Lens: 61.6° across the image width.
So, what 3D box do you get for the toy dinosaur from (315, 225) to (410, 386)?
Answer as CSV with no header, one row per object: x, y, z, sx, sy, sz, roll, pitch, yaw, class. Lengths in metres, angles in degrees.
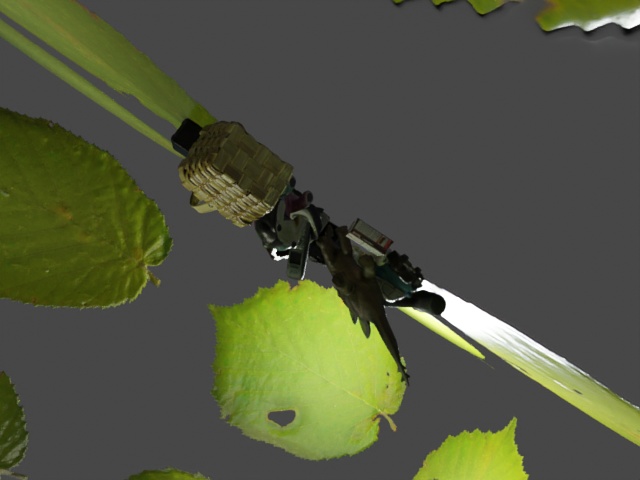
0.095,0.122,1.255,0.472,0.105,0.198,-114,2,-48,toy dinosaur

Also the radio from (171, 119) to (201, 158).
-0.313,-0.238,1.397,0.131,0.073,0.230,35,174,-13,radio

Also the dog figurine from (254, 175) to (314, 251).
-0.132,-0.079,1.192,0.219,0.191,0.108,10,168,40,dog figurine

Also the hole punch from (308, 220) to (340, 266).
-0.003,-0.004,1.475,0.142,0.115,0.092,33,-176,9,hole punch

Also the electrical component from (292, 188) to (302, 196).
-0.081,-0.124,1.271,0.094,0.021,0.063,32,176,8,electrical component

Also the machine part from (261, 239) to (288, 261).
-0.088,-0.011,1.591,0.056,0.179,0.179,55,-176,20,machine part

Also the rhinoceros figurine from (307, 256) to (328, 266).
0.014,0.042,1.596,0.112,0.073,0.190,31,173,10,rhinoceros figurine

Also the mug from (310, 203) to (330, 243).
-0.029,-0.031,1.364,0.080,0.107,0.110,35,178,-36,mug

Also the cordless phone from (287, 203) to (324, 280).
-0.071,-0.002,1.290,0.147,0.184,0.088,9,179,35,cordless phone

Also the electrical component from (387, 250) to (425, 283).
0.191,0.060,1.197,0.102,0.045,0.078,41,-160,-44,electrical component

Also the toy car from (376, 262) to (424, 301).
0.177,0.100,1.345,0.161,0.103,0.109,34,175,-39,toy car

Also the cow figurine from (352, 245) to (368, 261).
0.102,0.070,1.588,0.068,0.098,0.167,29,180,-4,cow figurine

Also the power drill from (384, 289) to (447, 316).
0.228,0.169,1.487,0.207,0.086,0.232,11,177,-17,power drill
